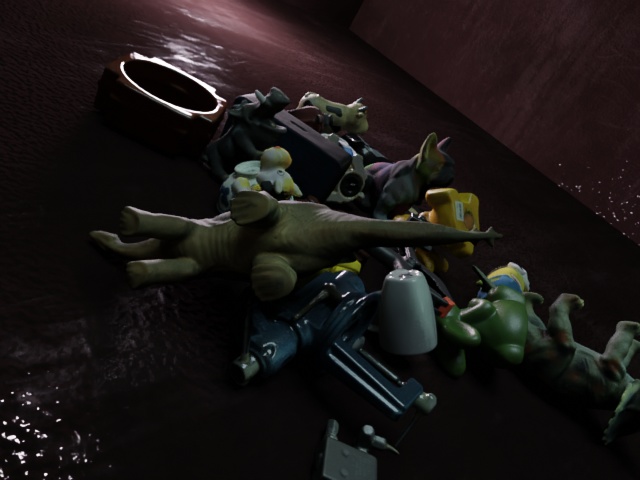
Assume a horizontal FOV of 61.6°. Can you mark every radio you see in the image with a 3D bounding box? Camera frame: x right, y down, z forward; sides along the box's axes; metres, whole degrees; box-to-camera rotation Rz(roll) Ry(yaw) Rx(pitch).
[{"bbox_3d":[-0.070,-0.154,0.982,0.230,0.131,0.073,35,26,7],"label":"radio"}]

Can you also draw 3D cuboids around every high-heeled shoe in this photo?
[{"bbox_3d":[0.145,-0.170,1.343,0.248,0.086,0.145,46,-8,-10],"label":"high-heeled shoe"}]

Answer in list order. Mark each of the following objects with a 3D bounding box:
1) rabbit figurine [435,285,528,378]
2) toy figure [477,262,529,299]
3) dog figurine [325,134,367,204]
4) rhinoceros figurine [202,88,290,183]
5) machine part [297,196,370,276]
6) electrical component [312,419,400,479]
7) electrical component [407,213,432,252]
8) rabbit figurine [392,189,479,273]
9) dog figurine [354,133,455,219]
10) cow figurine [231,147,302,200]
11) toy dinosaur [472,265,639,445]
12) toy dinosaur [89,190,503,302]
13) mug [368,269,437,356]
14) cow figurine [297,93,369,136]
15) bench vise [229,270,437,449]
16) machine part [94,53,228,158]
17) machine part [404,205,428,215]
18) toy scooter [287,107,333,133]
[{"bbox_3d":[0.226,0.144,0.846,0.170,0.121,0.159,16,32,9],"label":"rabbit figurine"},{"bbox_3d":[0.355,0.099,1.056,0.089,0.082,0.180,-5,16,35],"label":"toy figure"},{"bbox_3d":[0.005,-0.159,1.129,0.172,0.121,0.191,56,-5,-27],"label":"dog figurine"},{"bbox_3d":[-0.121,-0.176,0.914,0.112,0.190,0.073,59,29,10],"label":"rhinoceros figurine"},{"bbox_3d":[-0.002,-0.003,0.882,0.179,0.056,0.179,24,29,-14],"label":"machine part"},{"bbox_3d":[0.036,0.228,0.538,0.078,0.045,0.102,32,26,-2],"label":"electrical component"},{"bbox_3d":[0.169,-0.017,0.965,0.094,0.063,0.021,27,27,-6],"label":"electrical component"},{"bbox_3d":[0.218,-0.013,1.047,0.122,0.173,0.162,-7,90,-50],"label":"rabbit figurine"},{"bbox_3d":[0.178,-0.143,1.132,0.108,0.219,0.192,3,39,-50],"label":"dog figurine"},{"bbox_3d":[-0.078,-0.041,0.742,0.098,0.167,0.068,44,24,27],"label":"cow figurine"},{"bbox_3d":[0.414,0.202,0.893,0.405,0.192,0.131,23,-20,19],"label":"toy dinosaur"},{"bbox_3d":[-0.044,0.001,0.597,0.472,0.105,0.198,2,3,17],"label":"toy dinosaur"},{"bbox_3d":[0.112,0.096,0.762,0.110,0.107,0.081,7,16,34],"label":"mug"},{"bbox_3d":[0.037,-0.320,1.387,0.195,0.127,0.086,18,32,-21],"label":"cow figurine"},{"bbox_3d":[0.020,0.127,0.616,0.241,0.128,0.223,37,29,20],"label":"bench vise"},{"bbox_3d":[-0.279,-0.240,0.962,0.201,0.087,0.201,27,27,-12],"label":"machine part"},{"bbox_3d":[0.235,-0.062,1.256,0.139,0.039,0.084,5,29,-39],"label":"machine part"},{"bbox_3d":[-0.028,-0.273,1.246,0.135,0.075,0.184,-2,13,33],"label":"toy scooter"}]
